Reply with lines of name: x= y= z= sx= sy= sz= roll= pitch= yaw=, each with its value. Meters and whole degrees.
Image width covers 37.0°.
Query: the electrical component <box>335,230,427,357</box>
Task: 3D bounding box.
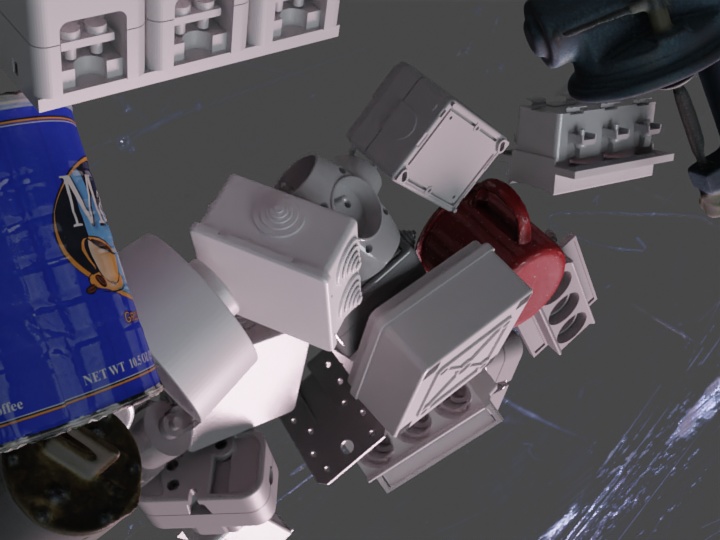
electrical component: x=0.000 y=0.000 z=0.742 sx=0.096 sy=0.062 sz=0.061 roll=-41 pitch=147 yaw=-6

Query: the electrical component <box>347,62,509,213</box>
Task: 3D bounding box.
electrical component: x=0.045 y=-0.085 z=0.700 sx=0.061 sy=0.061 sz=0.096 roll=-52 pitch=146 yaw=11

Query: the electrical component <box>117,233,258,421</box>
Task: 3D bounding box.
electrical component: x=-0.105 y=0.028 z=0.623 sx=0.060 sy=0.108 sz=0.108 roll=-42 pitch=147 yaw=-16

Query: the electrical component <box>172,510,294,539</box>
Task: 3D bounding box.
electrical component: x=-0.108 y=0.192 z=0.834 sx=0.061 sy=0.061 sz=0.096 roll=-43 pitch=147 yaw=-3

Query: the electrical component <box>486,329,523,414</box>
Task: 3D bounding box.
electrical component: x=0.095 y=0.090 z=0.951 sx=0.059 sy=0.053 sz=0.095 roll=-16 pitch=137 yaw=-36

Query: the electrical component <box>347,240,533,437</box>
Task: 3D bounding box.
electrical component: x=0.054 y=0.049 z=0.749 sx=0.109 sy=0.056 sz=0.108 roll=-34 pitch=159 yaw=-28

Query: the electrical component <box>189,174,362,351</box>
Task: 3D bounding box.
electrical component: x=-0.047 y=-0.005 z=0.648 sx=0.099 sy=0.100 sz=0.048 roll=88 pitch=26 yaw=-59

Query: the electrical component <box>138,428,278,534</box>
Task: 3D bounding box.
electrical component: x=-0.108 y=0.151 z=0.763 sx=0.095 sy=0.053 sz=0.059 roll=-3 pitch=144 yaw=7

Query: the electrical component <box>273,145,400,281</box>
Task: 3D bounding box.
electrical component: x=-0.010 y=-0.046 z=0.686 sx=0.077 sy=0.044 sz=0.079 roll=42 pitch=51 yaw=-24

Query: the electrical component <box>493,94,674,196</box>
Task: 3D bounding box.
electrical component: x=0.172 y=-0.099 z=0.817 sx=0.121 sy=0.079 sz=0.063 roll=-13 pitch=113 yaw=-39

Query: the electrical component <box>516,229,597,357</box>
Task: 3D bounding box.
electrical component: x=0.156 y=0.016 z=0.928 sx=0.079 sy=0.063 sz=0.121 roll=-42 pitch=147 yaw=-4

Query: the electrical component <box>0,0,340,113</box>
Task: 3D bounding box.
electrical component: x=-0.091 y=-0.135 z=0.472 sx=0.150 sy=0.089 sz=0.061 roll=-22 pitch=140 yaw=-31

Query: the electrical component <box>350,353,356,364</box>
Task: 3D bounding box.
electrical component: x=0.023 y=0.071 z=0.839 sx=0.043 sy=0.043 sz=0.062 roll=-46 pitch=134 yaw=1

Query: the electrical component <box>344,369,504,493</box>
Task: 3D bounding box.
electrical component: x=0.051 y=0.119 z=0.893 sx=0.121 sy=0.078 sz=0.063 roll=-37 pitch=176 yaw=22

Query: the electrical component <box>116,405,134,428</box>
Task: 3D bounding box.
electrical component: x=-0.171 y=0.082 z=0.659 sx=0.055 sy=0.047 sz=0.055 roll=-28 pitch=143 yaw=-24

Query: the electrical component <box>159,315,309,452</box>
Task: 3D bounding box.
electrical component: x=-0.087 y=0.065 z=0.731 sx=0.100 sy=0.048 sz=0.099 roll=-18 pitch=139 yaw=-34
